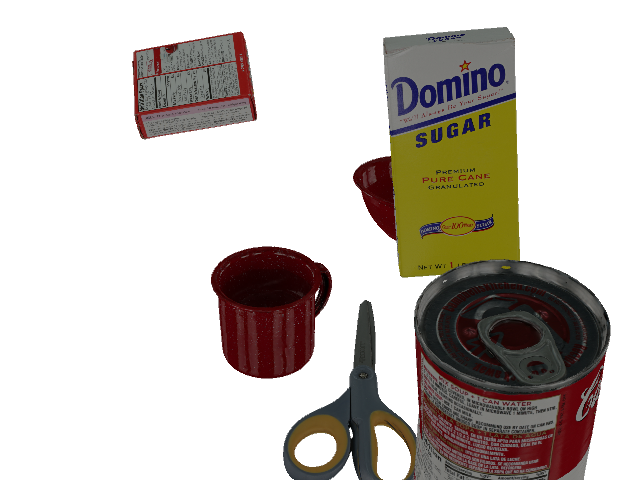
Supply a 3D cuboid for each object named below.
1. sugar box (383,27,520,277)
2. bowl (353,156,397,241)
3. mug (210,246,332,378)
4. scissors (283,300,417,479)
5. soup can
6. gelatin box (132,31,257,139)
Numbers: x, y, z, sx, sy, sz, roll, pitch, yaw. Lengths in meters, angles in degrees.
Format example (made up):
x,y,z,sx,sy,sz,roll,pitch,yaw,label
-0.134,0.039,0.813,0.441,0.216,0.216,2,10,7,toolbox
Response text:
x,y,z,sx,sy,sz,roll,pitch,yaw,label
0.097,-0.063,0.785,0.093,0.176,0.048,-5,24,4,sugar box
0.111,-0.033,1.066,0.162,0.055,0.162,4,24,-2,bowl
-0.037,0.059,0.926,0.117,0.081,0.093,-28,43,-35,mug
0.012,0.104,0.732,0.096,0.016,0.202,-6,32,-10,scissors
0.068,0.068,0.402,0.068,0.102,0.068,-2,37,1,soup can
-0.096,-0.117,0.805,0.089,0.073,0.030,-10,-39,0,gelatin box
